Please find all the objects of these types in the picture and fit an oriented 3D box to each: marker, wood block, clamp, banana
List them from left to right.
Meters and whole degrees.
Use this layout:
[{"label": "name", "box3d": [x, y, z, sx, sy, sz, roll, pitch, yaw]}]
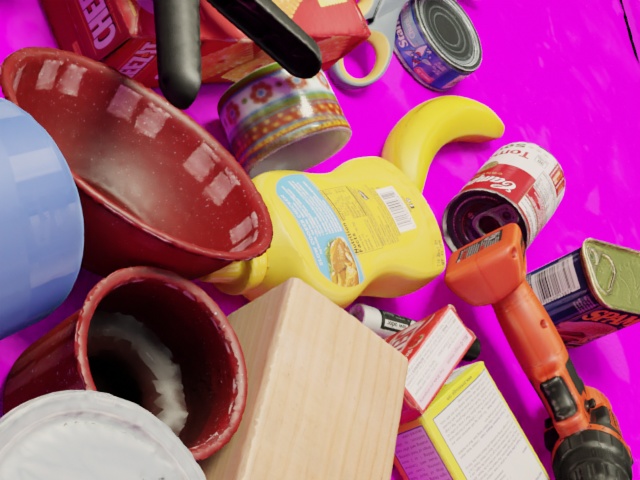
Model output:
[{"label": "clamp", "box3d": [-0.077, -0.147, 0.586, 0.171, 0.039, 0.120, 54, 35, 0]}, {"label": "wood block", "box3d": [-0.029, 0.134, 0.524, 0.090, 0.091, 0.206, 37, 43, -25]}, {"label": "marker", "box3d": [0.067, 0.065, 0.726, 0.120, 0.020, 0.020, 18, 54, -39]}, {"label": "banana", "box3d": [0.092, -0.076, 0.833, 0.197, 0.037, 0.069, -43, 118, -49]}]

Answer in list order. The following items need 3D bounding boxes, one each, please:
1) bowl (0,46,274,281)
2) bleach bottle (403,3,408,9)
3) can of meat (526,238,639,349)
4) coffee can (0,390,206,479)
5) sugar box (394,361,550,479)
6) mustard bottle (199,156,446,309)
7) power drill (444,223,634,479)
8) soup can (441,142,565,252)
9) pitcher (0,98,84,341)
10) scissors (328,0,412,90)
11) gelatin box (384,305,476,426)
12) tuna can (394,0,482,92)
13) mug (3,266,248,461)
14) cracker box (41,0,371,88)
[{"label": "bowl", "box3d": [-0.104, -0.028, 0.550, 0.162, 0.055, 0.162, 34, 21, -15]}, {"label": "bleach bottle", "box3d": [0.031, -0.305, 0.892, 0.102, 0.068, 0.251, 10, 61, -42]}, {"label": "can of meat", "box3d": [0.204, 0.045, 0.832, 0.101, 0.084, 0.057, 12, 58, -42]}, {"label": "coffee can", "box3d": [-0.118, 0.126, 0.394, 0.102, 0.141, 0.103, 25, 50, -34]}, {"label": "sugar box", "box3d": [0.114, 0.175, 0.686, 0.093, 0.048, 0.176, -28, 91, -52]}, {"label": "mustard bottle", "box3d": [-0.005, 0.001, 0.659, 0.191, 0.058, 0.096, -12, 69, -50]}, {"label": "power drill", "box3d": [0.150, 0.089, 0.720, 0.187, 0.057, 0.184, 62, 12, -5]}, {"label": "soup can", "box3d": [0.145, -0.028, 0.829, 0.068, 0.069, 0.102, 54, 39, -6]}, {"label": "pitcher", "box3d": [-0.205, 0.026, 0.391, 0.145, 0.149, 0.242, 47, 34, 13]}, {"label": "scissors", "box3d": [0.068, -0.176, 0.831, 0.201, 0.016, 0.096, -17, 91, -28]}, {"label": "gelatin box", "box3d": [0.046, 0.083, 0.649, 0.030, 0.073, 0.089, 52, 40, -6]}, {"label": "tuna can", "box3d": [0.097, -0.170, 0.896, 0.086, 0.034, 0.086, 26, 49, -34]}, {"label": "mug", "box3d": [-0.092, 0.081, 0.497, 0.093, 0.082, 0.117, 10, 59, -43]}, {"label": "cracker box", "box3d": [-0.082, -0.186, 0.687, 0.213, 0.072, 0.164, -12, 75, -49]}]
